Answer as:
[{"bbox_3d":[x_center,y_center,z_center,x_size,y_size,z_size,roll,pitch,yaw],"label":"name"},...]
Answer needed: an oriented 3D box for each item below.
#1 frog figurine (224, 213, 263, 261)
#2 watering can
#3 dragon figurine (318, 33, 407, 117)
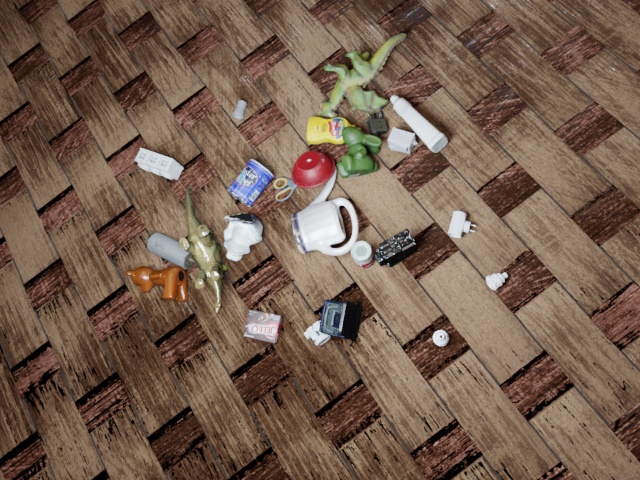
[{"bbox_3d":[-0.266,-0.009,1.778,0.137,0.125,0.157,5,110,5],"label":"frog figurine"},{"bbox_3d":[0.005,-0.087,1.734,0.224,0.102,0.355,-18,57,7],"label":"watering can"},{"bbox_3d":[0.165,-0.568,1.860,0.409,0.122,0.244,-24,82,8],"label":"dragon figurine"}]
